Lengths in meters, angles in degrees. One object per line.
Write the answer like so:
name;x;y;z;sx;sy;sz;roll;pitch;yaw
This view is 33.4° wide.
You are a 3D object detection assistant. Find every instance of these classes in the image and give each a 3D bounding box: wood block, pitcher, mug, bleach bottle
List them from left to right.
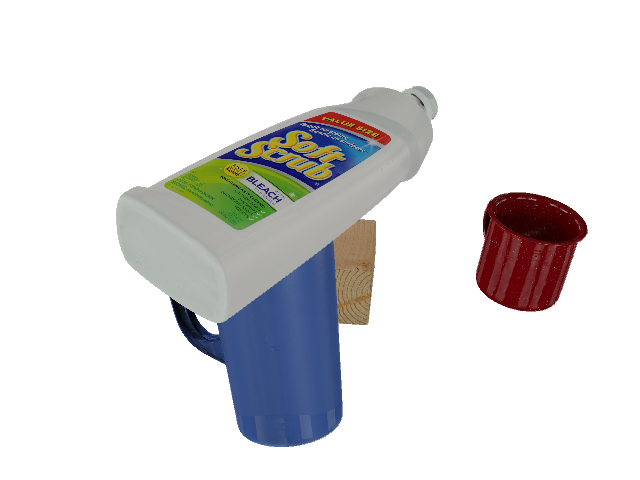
pitcher;-0.053;0.074;1.048;0.144;0.243;0.149;-18;21;-34
bleach bottle;-0.012;-0.046;0.725;0.103;0.068;0.250;32;49;26
wood block;0.037;0.044;1.650;0.091;0.090;0.206;3;23;4
mug;0.188;0.006;1.007;0.093;0.081;0.117;-8;35;-27
